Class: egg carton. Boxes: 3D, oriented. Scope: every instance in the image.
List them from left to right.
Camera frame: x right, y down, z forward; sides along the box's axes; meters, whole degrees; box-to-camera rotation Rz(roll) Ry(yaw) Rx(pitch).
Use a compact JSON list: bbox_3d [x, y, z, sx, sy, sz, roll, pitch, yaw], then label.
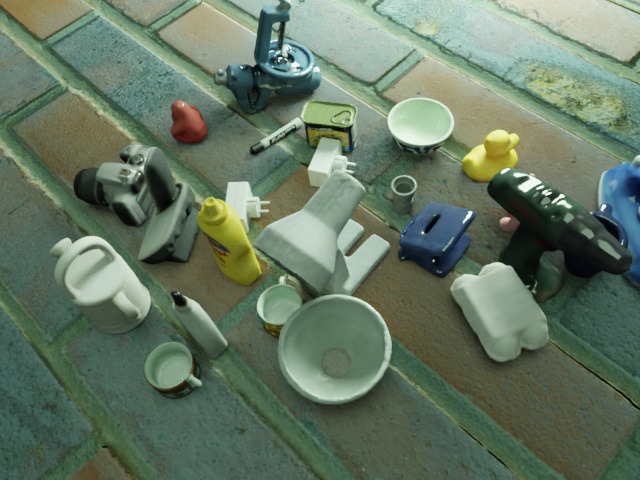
[{"bbox_3d":[0.273,0.108,0.871,0.107,0.069,0.150,-22,58,-8],"label":"egg carton"}]

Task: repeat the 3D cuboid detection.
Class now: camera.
[{"bbox_3d":[-0.376,-0.114,1.059,0.136,0.101,0.143,9,59,11],"label":"camera"}]

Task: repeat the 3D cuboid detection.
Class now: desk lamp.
[{"bbox_3d":[0.008,0.003,0.879,0.117,0.214,0.203,33,67,23],"label":"desk lamp"}]

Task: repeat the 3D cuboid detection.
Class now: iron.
[{"bbox_3d":[0.521,-0.047,0.898,0.118,0.141,0.258,-12,58,-1],"label":"iron"}]

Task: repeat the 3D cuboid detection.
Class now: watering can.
[{"bbox_3d":[-0.352,0.062,0.892,0.172,0.194,0.101,13,60,14],"label":"watering can"}]

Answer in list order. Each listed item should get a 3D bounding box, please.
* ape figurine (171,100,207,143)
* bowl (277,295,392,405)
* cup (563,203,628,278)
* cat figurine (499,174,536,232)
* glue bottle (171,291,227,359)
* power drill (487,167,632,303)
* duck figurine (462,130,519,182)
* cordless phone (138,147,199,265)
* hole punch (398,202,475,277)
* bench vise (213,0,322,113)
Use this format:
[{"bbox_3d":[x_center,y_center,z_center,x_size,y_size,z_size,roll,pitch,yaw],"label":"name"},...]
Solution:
[{"bbox_3d":[-0.266,-0.239,1.131,0.076,0.092,0.078,37,69,25],"label":"ape figurine"},{"bbox_3d":[0.023,0.171,0.855,0.167,0.075,0.167,-3,58,4],"label":"bowl"},{"bbox_3d":[0.425,0.006,0.903,0.091,0.095,0.118,22,63,18],"label":"cup"},{"bbox_3d":[0.342,-0.057,0.938,0.127,0.118,0.067,30,66,22],"label":"cat figurine"},{"bbox_3d":[-0.190,0.117,0.853,0.078,0.173,0.037,36,68,25],"label":"glue bottle"},{"bbox_3d":[0.335,0.005,0.846,0.076,0.209,0.229,-32,60,-13],"label":"power drill"},{"bbox_3d":[0.307,-0.158,1.023,0.104,0.086,0.077,-18,58,-5],"label":"duck figurine"},{"bbox_3d":[-0.273,-0.055,0.961,0.094,0.185,0.147,3,58,8],"label":"cordless phone"},{"bbox_3d":[0.188,-0.009,0.940,0.101,0.091,0.109,31,66,22],"label":"hole punch"},{"bbox_3d":[-0.102,-0.349,1.107,0.207,0.220,0.121,-32,60,-13],"label":"bench vise"}]
